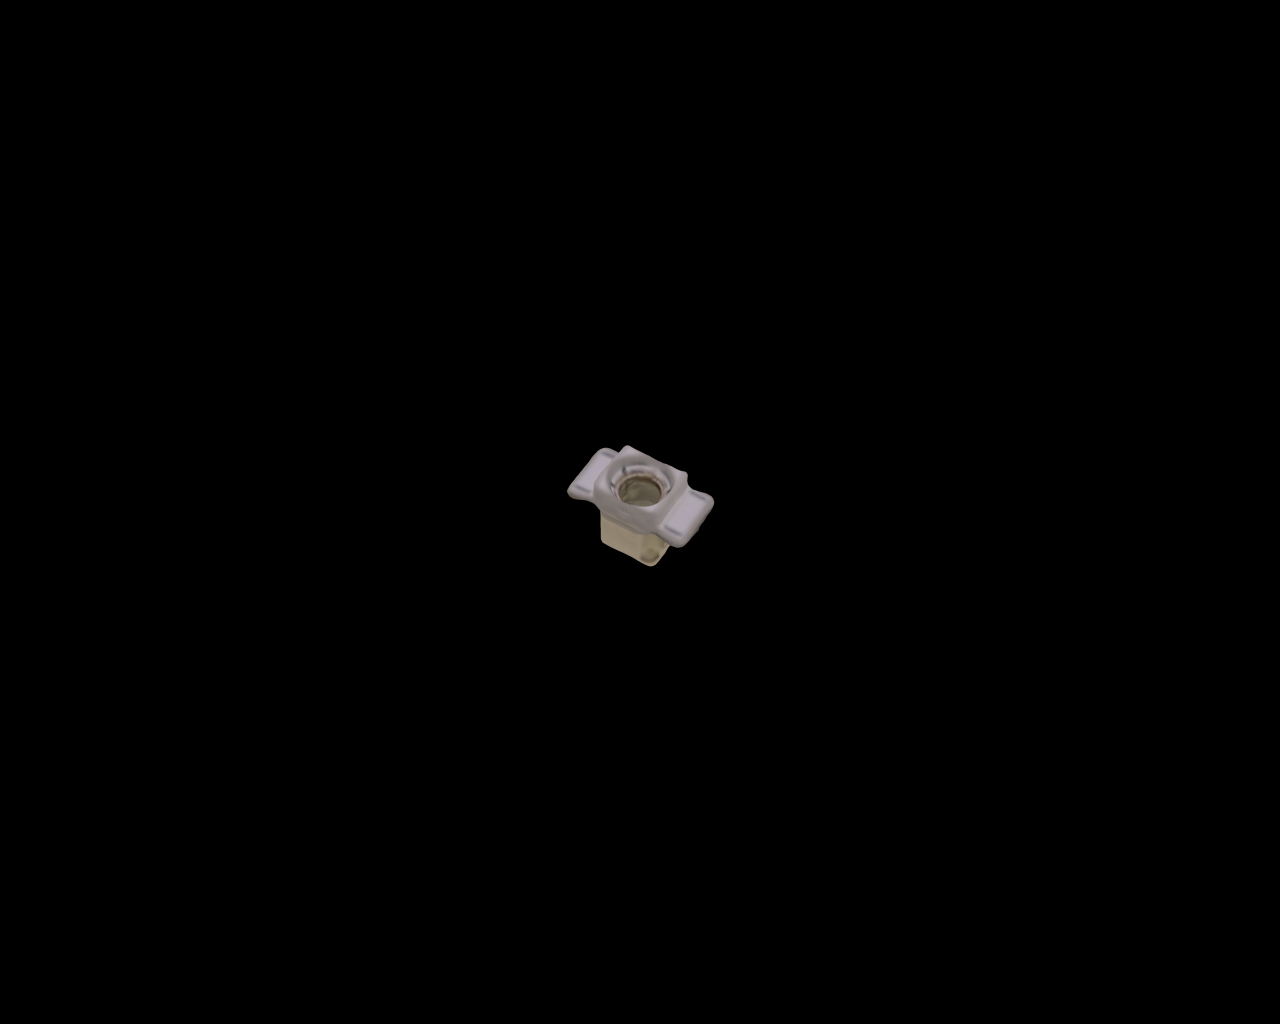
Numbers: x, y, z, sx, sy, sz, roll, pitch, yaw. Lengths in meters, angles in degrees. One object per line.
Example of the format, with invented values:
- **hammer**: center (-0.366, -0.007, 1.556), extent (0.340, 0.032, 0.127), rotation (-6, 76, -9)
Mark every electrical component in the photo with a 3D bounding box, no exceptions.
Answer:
- **electrical component**: center (0.001, -0.003, 0.650), extent (0.081, 0.042, 0.063), rotation (27, -33, 19)
